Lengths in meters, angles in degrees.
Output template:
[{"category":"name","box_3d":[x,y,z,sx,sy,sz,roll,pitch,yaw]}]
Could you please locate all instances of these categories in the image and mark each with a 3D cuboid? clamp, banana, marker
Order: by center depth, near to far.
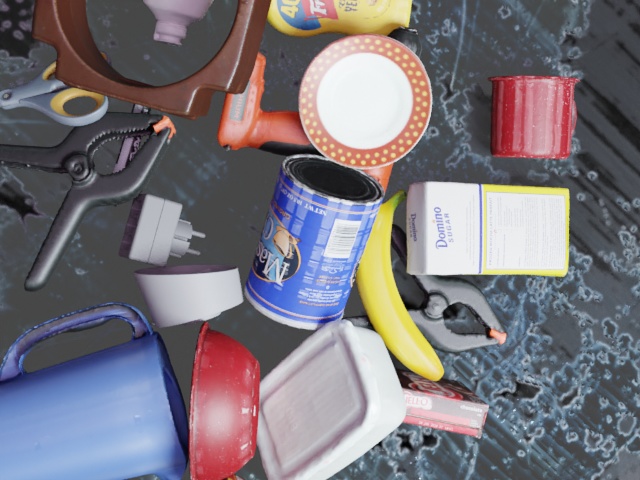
[{"category":"clamp","box_3d":[-0.243,-0.072,1.048,0.210,0.036,0.164,-36,82,-4]},{"category":"banana","box_3d":[0.073,0.049,1.073,0.069,0.037,0.198,-11,86,1]},{"category":"marker","box_3d":[-0.192,-0.093,1.078,0.020,0.020,0.121,17,88,-7]},{"category":"clamp","box_3d":[0.115,0.057,1.110,0.171,0.039,0.120,16,93,-5]}]

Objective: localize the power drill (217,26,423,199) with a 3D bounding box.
[{"category":"power drill","box_3d":[-0.001,-0.139,1.069,0.187,0.057,0.184,14,101,-5]}]

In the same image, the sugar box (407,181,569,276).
[{"category":"sugar box","box_3d":[0.172,-0.010,1.087,0.176,0.048,0.093,2,88,-24]}]

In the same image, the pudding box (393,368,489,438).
[{"category":"pudding box","box_3d":[0.109,0.161,1.071,0.090,0.113,0.039,13,91,-8]}]

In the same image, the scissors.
[{"category":"scissors","box_3d":[-0.294,-0.128,1.047,0.201,0.016,0.096,-25,59,-8]}]

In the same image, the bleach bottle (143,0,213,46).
[{"category":"bleach bottle","box_3d":[-0.135,-0.321,1.057,0.103,0.068,0.251,13,96,27]}]

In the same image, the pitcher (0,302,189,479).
[{"category":"pitcher","box_3d":[-0.253,0.170,1.022,0.242,0.149,0.145,-14,133,-4]}]

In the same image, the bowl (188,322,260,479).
[{"category":"bowl","box_3d":[-0.088,0.160,1.018,0.055,0.162,0.162,2,90,1]}]

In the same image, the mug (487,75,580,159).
[{"category":"mug","box_3d":[0.226,-0.126,1.105,0.117,0.093,0.081,-3,97,-44]}]

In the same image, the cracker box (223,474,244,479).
[{"category":"cracker box","box_3d":[-0.041,0.355,1.075,0.213,0.072,0.164,29,86,-6]}]

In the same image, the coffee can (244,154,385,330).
[{"category":"coffee can","box_3d":[-0.007,0.001,1.036,0.102,0.103,0.140,15,114,-7]}]

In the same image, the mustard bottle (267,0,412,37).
[{"category":"mustard bottle","box_3d":[-0.004,-0.253,1.081,0.191,0.058,0.096,5,104,-7]}]
